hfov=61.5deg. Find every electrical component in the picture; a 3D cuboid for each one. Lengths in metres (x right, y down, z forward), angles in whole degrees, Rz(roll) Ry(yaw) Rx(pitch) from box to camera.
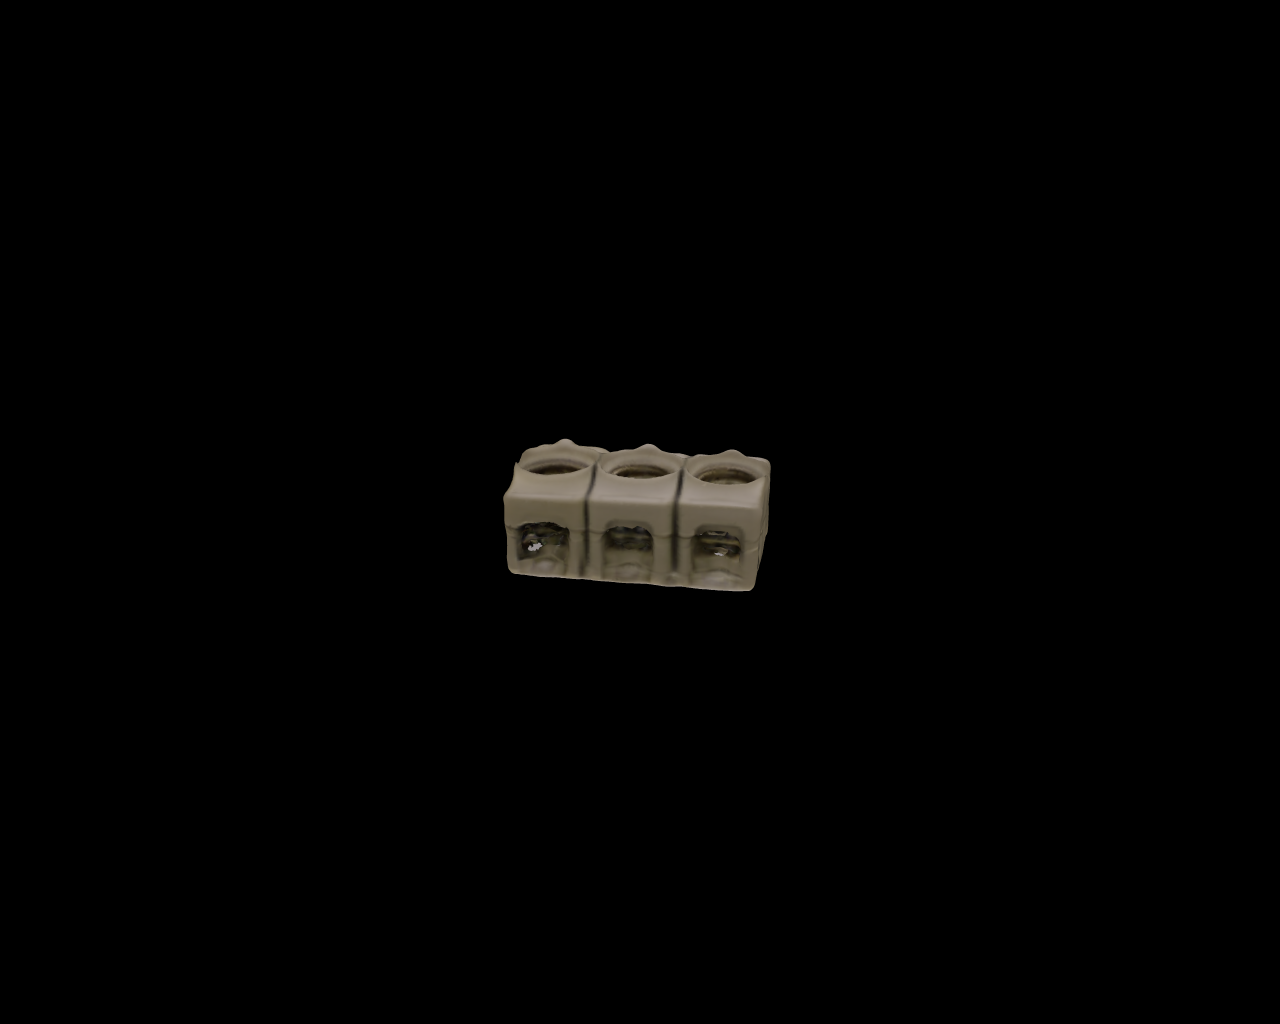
[{"bbox_3d":[0.001,-0.003,0.650,0.150,0.061,0.090,4,24,9],"label":"electrical component"}]
